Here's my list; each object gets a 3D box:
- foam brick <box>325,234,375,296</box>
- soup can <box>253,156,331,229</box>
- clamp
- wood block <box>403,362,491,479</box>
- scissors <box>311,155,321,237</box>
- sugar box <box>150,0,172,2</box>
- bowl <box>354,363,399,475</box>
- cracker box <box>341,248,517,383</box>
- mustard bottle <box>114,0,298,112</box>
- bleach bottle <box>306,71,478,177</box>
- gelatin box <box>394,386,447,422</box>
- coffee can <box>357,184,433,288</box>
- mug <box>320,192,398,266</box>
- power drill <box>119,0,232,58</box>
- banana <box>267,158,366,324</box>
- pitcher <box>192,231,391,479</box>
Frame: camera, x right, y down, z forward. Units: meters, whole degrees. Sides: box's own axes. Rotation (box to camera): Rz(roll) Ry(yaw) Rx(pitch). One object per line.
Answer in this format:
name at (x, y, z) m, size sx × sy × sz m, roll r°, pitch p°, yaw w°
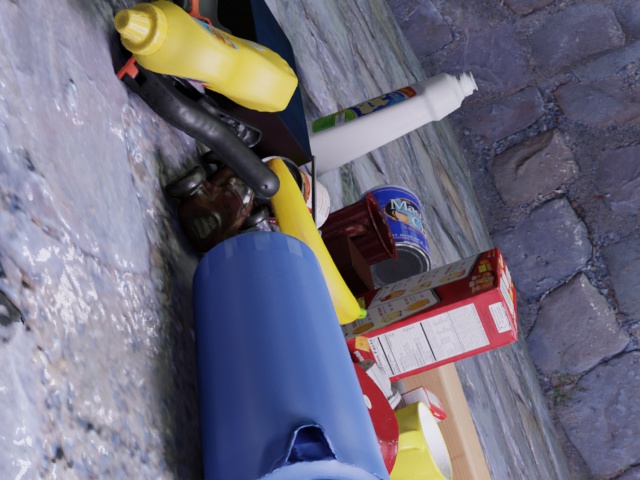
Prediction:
foam brick at (0.028, 0.041, 1.297) m, size 0.078 × 0.053 × 0.051 m, roll 54°, pitch 19°, yaw -47°
soup can at (-0.034, -0.047, 1.167) m, size 0.068 × 0.068 × 0.102 m, roll 71°, pitch 14°, yaw 16°
clamp at (-0.106, -0.113, 0.968) m, size 0.171 × 0.039 × 0.120 m, roll 41°, pitch 9°, yaw -21°
wood block at (0.140, 0.239, 1.326) m, size 0.090 × 0.091 × 0.206 m, roll 43°, pitch 28°, yaw -57°
scissors at (-0.008, 0.001, 1.149) m, size 0.096 × 0.016 × 0.202 m, roll -109°, pitch -162°, yaw -76°
sugar box at (-0.160, -0.307, 1.153) m, size 0.093 × 0.048 × 0.176 m, roll 54°, pitch 23°, yaw -43°
bowl at (0.021, 0.157, 0.950) m, size 0.162 × 0.055 × 0.162 m, roll 44°, pitch 19°, yaw -21°
cracker box at (0.109, 0.092, 1.182) m, size 0.164 × 0.214 × 0.072 m, roll -59°, pitch 127°, yaw -73°
mustard bottle at (-0.106, -0.161, 0.913) m, size 0.096 × 0.058 × 0.191 m, roll 34°, pitch 11°, yaw 30°
bleach bottle at (0.093, -0.169, 1.459) m, size 0.068 × 0.251 × 0.102 m, roll 62°, pitch 15°, yaw -20°
gelatin box at (0.090, 0.199, 1.203) m, size 0.073 × 0.089 × 0.030 m, roll 41°, pitch 27°, yaw -61°
coffee can at (0.104, 0.000, 1.548) m, size 0.102 × 0.103 × 0.140 m, roll 58°, pitch 17°, yaw -35°
mug at (0.041, -0.003, 1.351) m, size 0.093 × 0.081 × 0.117 m, roll 68°, pitch 13°, yaw 5°
power drill at (-0.136, -0.247, 1.021) m, size 0.184 × 0.057 × 0.187 m, roll 0°, pitch 87°, yaw -66°
banana at (-0.009, 0.013, 1.071) m, size 0.198 × 0.037 × 0.069 m, roll 62°, pitch 7°, yaw -16°
pitcher at (-0.034, 0.119, 0.814) m, size 0.144 × 0.149 × 0.243 m, roll 35°, pitch 28°, yaw -38°
